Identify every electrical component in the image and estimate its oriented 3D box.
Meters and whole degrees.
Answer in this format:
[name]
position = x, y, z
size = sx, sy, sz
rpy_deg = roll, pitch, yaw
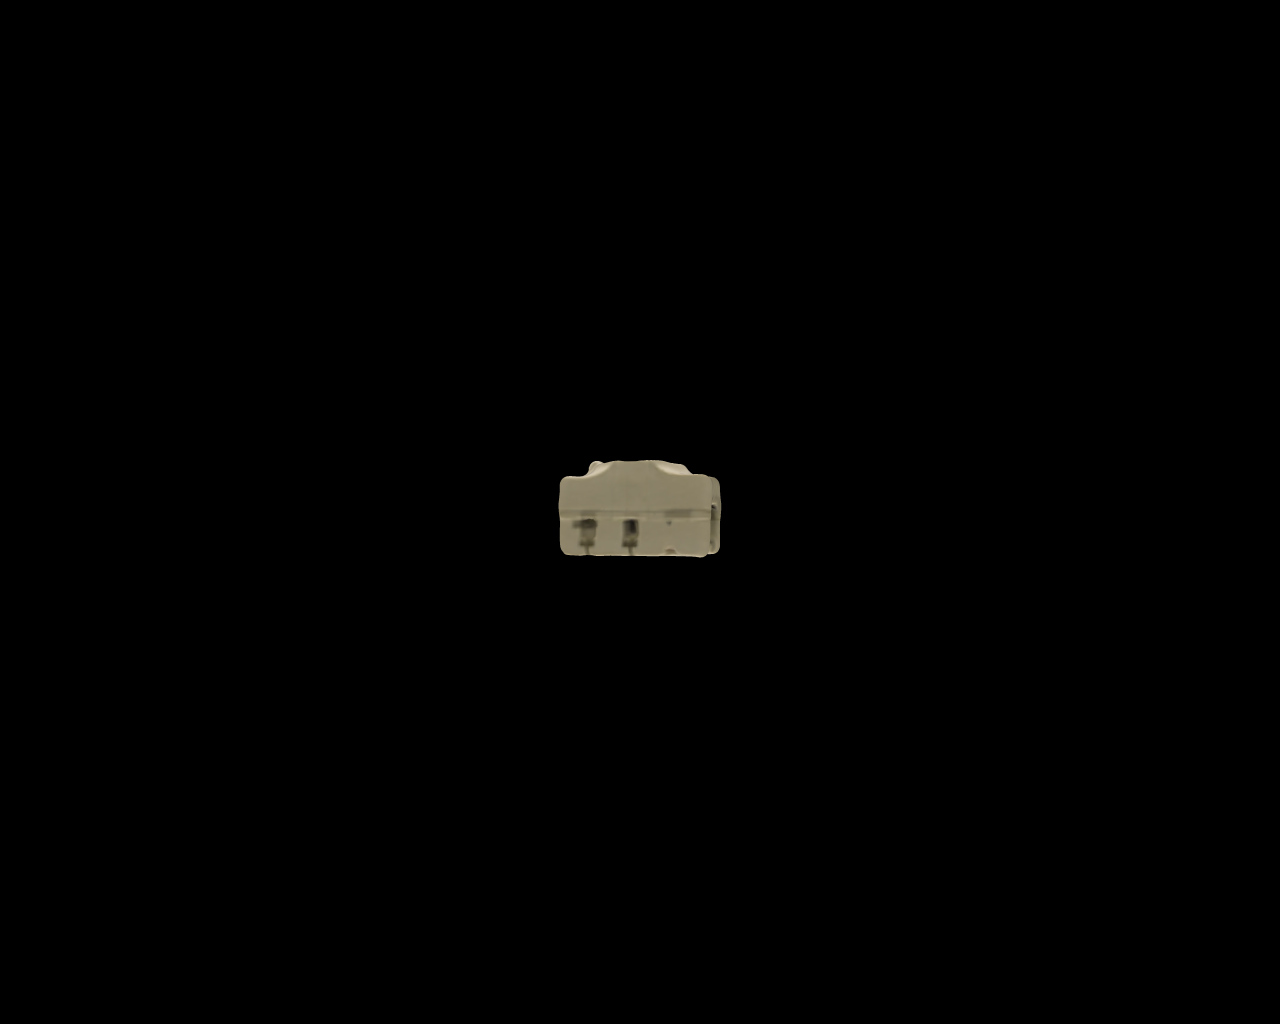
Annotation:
[electrical component]
position = 0.001, -0.003, 0.650
size = 0.089, 0.055, 0.050
rpy_deg = 0, 0, 13
